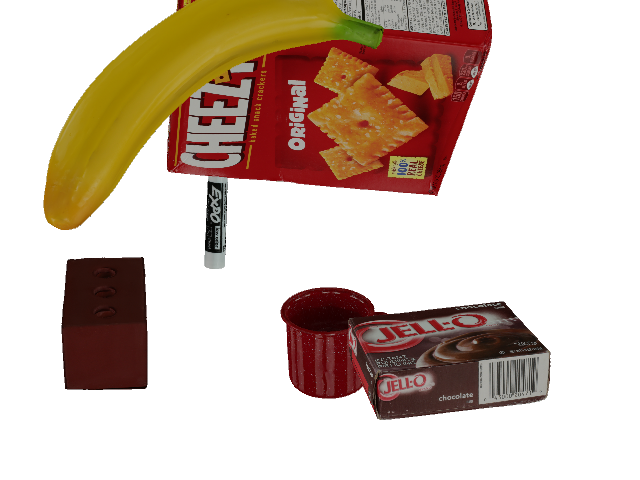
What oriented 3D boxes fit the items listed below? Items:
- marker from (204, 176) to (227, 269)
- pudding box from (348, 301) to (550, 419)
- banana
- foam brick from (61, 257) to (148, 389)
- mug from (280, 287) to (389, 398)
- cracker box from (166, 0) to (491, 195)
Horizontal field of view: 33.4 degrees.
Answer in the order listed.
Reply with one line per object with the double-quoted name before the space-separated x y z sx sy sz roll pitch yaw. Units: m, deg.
"marker" -0.092 -0.035 0.950 0.020 0.121 0.020 3 15 -1
"pudding box" 0.080 0.075 0.691 0.113 0.039 0.090 -4 19 -8
"banana" -0.063 -0.080 0.521 0.197 0.070 0.037 -35 -30 -20
"foam brick" -0.139 0.053 0.692 0.053 0.051 0.078 -1 32 -11
"mug" 0.019 0.102 1.072 0.117 0.081 0.093 -8 27 -14
"cracker box" 0.000 -0.112 0.773 0.213 0.072 0.164 4 -37 -8
